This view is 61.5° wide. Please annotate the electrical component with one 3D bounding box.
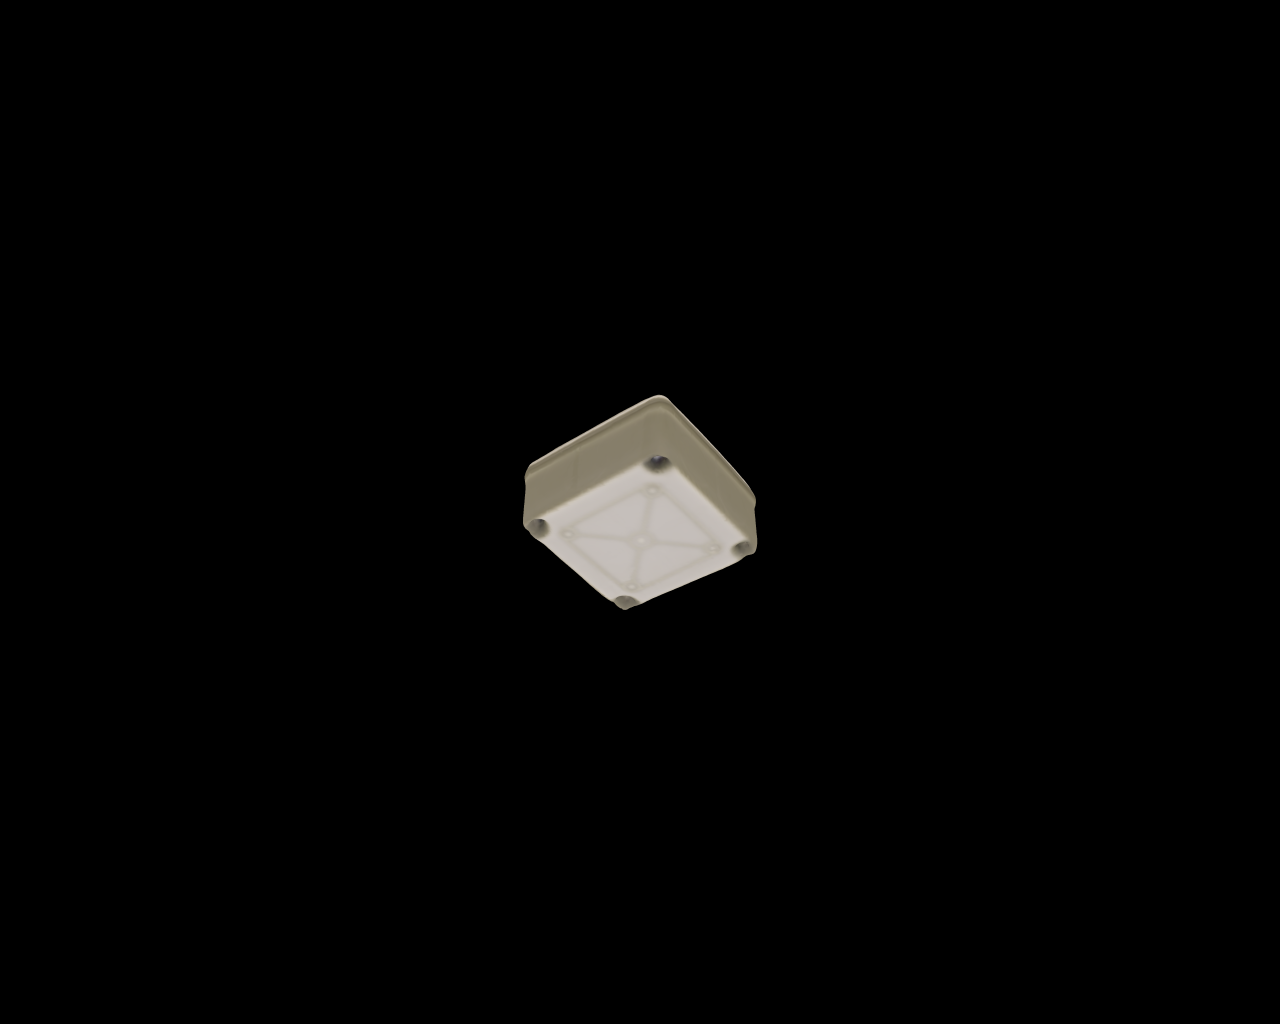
[{"bbox_3d":[0.001,-0.003,0.650,0.108,0.056,0.108,-26,-49,25],"label":"electrical component"}]
